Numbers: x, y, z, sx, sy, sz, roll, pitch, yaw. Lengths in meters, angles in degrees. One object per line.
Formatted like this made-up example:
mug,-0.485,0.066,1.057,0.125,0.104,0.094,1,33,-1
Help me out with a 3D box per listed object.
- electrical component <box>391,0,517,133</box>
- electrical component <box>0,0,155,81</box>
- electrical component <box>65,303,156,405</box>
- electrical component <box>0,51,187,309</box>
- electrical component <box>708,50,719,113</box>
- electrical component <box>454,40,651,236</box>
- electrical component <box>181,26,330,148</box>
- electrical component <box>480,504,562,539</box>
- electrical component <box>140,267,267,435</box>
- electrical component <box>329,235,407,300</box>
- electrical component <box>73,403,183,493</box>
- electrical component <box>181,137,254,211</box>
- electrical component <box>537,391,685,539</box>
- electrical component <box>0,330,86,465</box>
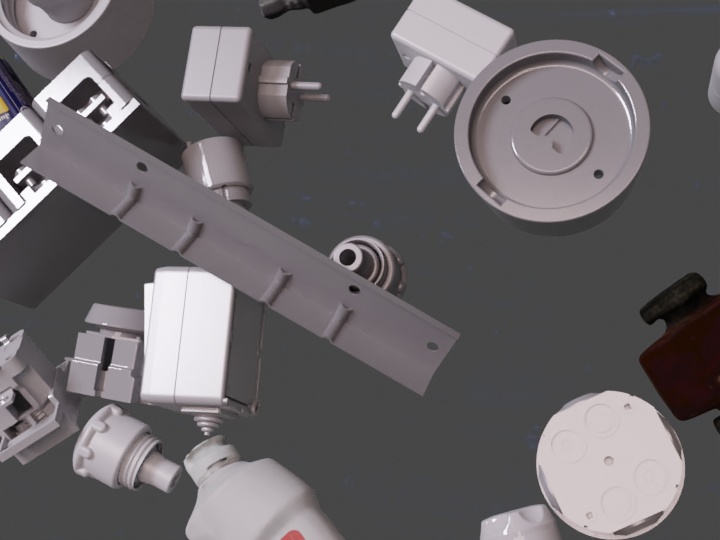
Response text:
electrical component,0.049,-0.120,0.659,0.066,0.047,0.076,32,86,18
electrical component,-0.201,-0.188,0.727,0.108,0.060,0.108,-3,76,13
electrical component,-0.149,0.051,0.667,0.066,0.048,0.055,8,87,15
electrical component,-0.192,-0.056,0.679,0.150,0.089,0.061,-44,71,0
electrical component,0.243,-0.131,0.609,0.054,0.059,0.095,33,86,18
electrical component,0.112,-0.071,0.625,0.108,0.060,0.108,-3,76,13
electrical component,-0.057,-0.111,0.663,0.076,0.083,0.047,4,78,14
electrical component,0.092,0.161,0.584,0.043,0.043,0.062,-17,75,9
electrical component,-0.095,0.050,0.644,0.061,0.061,0.096,1,75,14
electrical component,0.000,0.000,0.634,0.048,0.062,0.048,-3,76,13
electrical component,-0.138,0.113,0.651,0.062,0.048,0.048,25,84,11
electrical component,-0.087,-0.047,0.678,0.040,0.040,0.078,-17,74,9
electrical component,0.135,0.105,0.583,0.080,0.051,0.080,-3,76,13
electrical component,-0.205,0.075,0.655,0.042,0.081,0.063,-32,112,3
